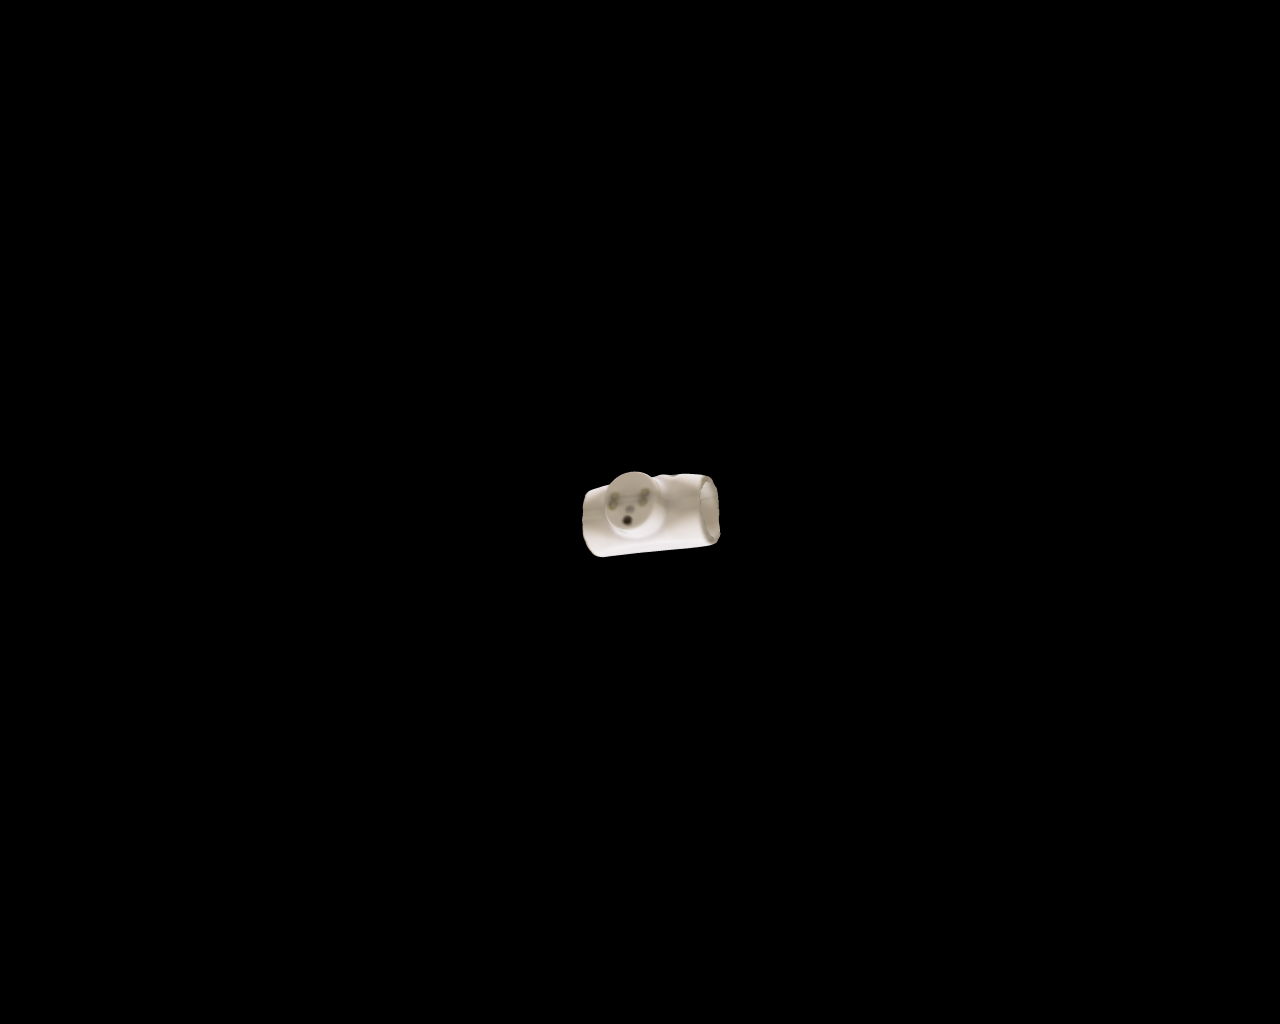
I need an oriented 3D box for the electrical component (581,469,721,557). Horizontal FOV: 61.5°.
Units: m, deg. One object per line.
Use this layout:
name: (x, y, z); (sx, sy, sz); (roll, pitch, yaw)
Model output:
electrical component: (0.001, -0.003, 0.650); (0.077, 0.044, 0.079); (-7, -19, 20)
